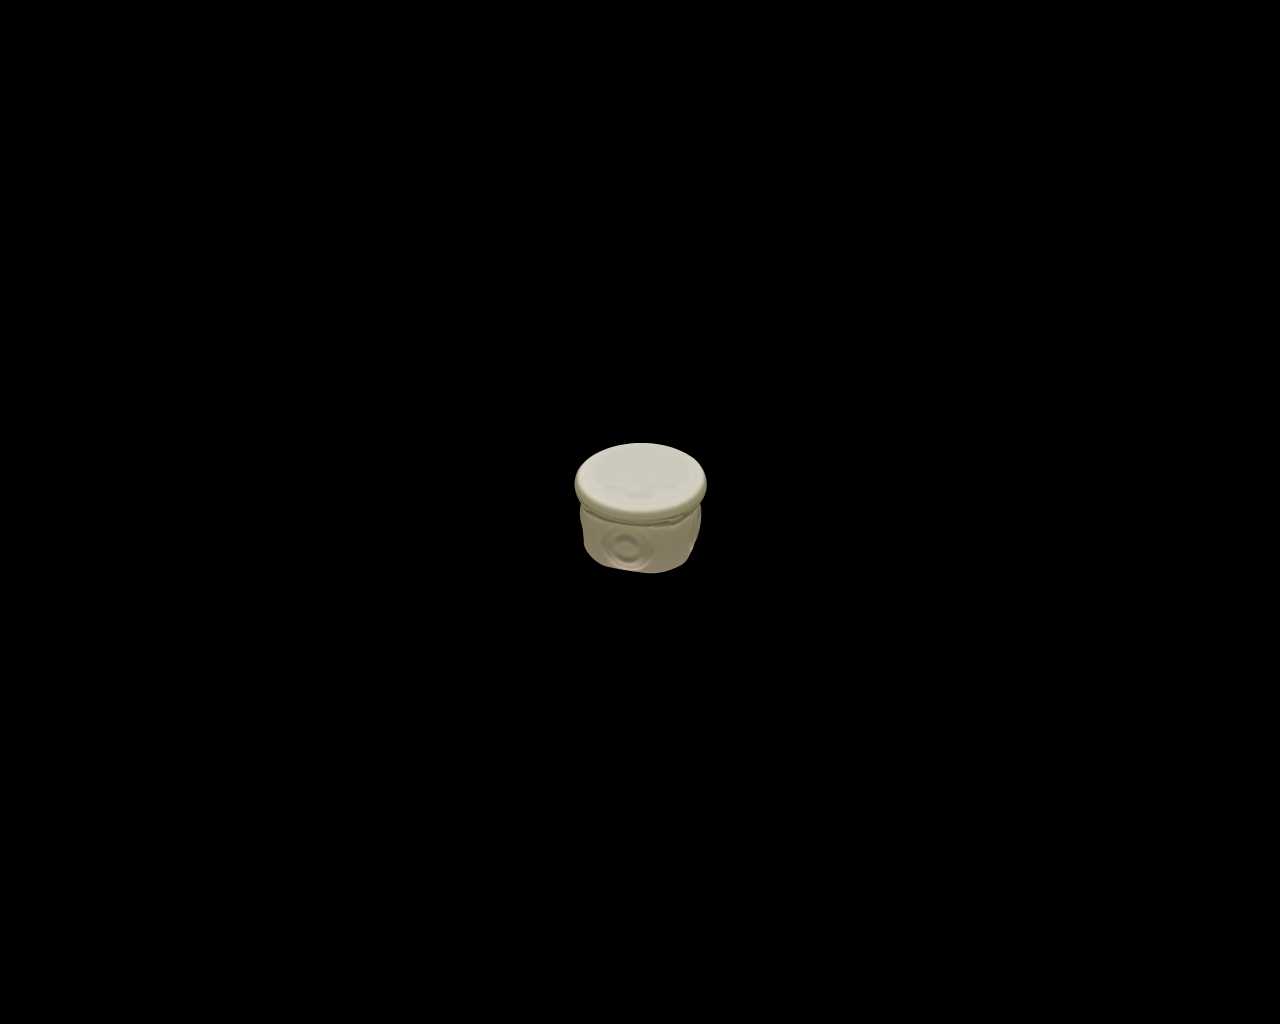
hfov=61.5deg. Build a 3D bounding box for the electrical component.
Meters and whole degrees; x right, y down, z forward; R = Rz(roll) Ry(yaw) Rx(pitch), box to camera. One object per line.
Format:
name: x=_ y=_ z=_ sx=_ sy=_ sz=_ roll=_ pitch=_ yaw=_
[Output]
electrical component: x=0.001 y=-0.003 z=0.650 sx=0.080 sy=0.050 sz=0.080 roll=0 pitch=35 yaw=0
